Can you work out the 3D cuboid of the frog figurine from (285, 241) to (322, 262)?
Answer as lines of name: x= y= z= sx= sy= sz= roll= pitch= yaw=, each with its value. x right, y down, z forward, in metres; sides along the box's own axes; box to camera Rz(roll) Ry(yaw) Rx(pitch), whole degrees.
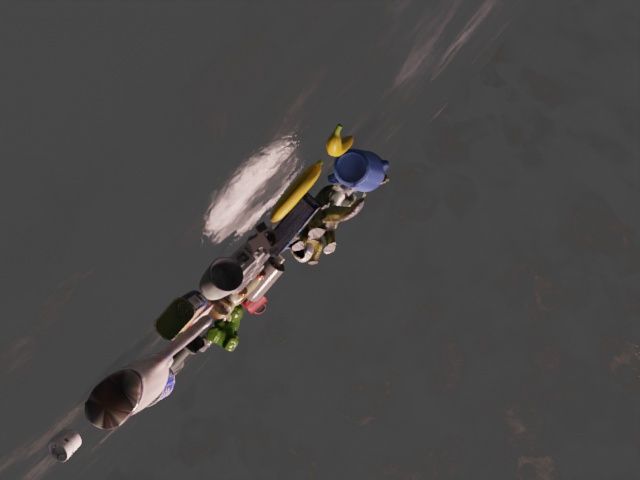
frog figurine: x=-0.054 y=0.017 z=1.809 sx=0.138 sy=0.123 sz=0.158 roll=13 pitch=-5 yaw=24

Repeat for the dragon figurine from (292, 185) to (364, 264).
dragon figurine: x=0.005 y=-0.080 z=1.594 sx=0.121 sy=0.249 sz=0.404 roll=28 pitch=-48 yaw=-28

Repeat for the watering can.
watering can: x=-0.406 y=0.313 z=1.206 sx=0.104 sy=0.346 sz=0.224 roll=43 pitch=6 yaw=5
